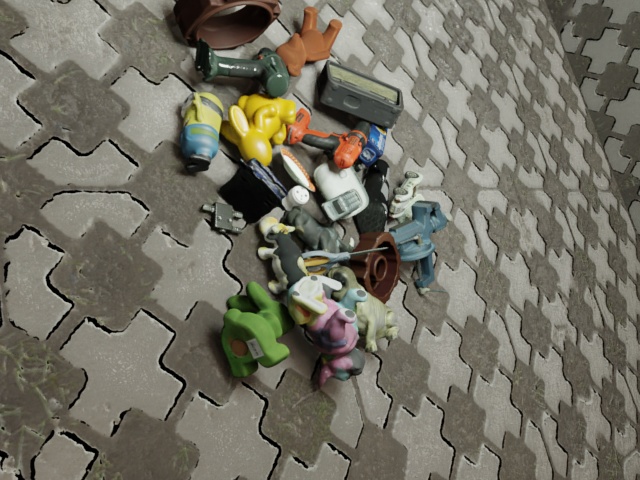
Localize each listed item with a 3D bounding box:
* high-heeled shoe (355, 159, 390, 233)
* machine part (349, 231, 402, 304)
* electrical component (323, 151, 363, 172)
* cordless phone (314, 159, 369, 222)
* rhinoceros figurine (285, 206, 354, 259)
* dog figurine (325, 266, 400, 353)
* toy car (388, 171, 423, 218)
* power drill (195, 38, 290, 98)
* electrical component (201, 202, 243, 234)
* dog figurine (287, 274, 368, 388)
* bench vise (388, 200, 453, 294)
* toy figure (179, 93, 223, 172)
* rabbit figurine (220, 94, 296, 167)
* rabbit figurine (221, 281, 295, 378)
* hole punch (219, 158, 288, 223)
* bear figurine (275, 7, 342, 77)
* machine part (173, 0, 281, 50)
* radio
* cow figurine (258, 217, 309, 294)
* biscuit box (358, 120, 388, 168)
[{"bbox_3d":[0.147,-0.096,1.432,0.145,0.086,0.248,12,84,-77],"label":"high-heeled shoe"},{"bbox_3d":[0.132,0.068,1.293,0.179,0.056,0.179,-8,99,-53],"label":"machine part"},{"bbox_3d":[0.065,-0.214,1.407,0.102,0.045,0.078,53,46,-9],"label":"electrical component"},{"bbox_3d":[0.028,-0.112,1.270,0.146,0.089,0.184,61,30,-1],"label":"cordless phone"},{"bbox_3d":[-0.003,-0.004,1.246,0.190,0.073,0.112,35,44,-23],"label":"rhinoceros figurine"},{"bbox_3d":[0.096,0.135,1.195,0.172,0.121,0.190,-22,100,-57],"label":"dog figurine"},{"bbox_3d":[0.232,-0.125,1.465,0.056,0.073,0.202,26,37,10],"label":"toy car"},{"bbox_3d":[-0.177,-0.400,1.232,0.207,0.086,0.232,5,35,-31],"label":"power drill"},{"bbox_3d":[-0.205,-0.044,1.122,0.094,0.021,0.063,14,63,-35],"label":"electrical component"},{"bbox_3d":[0.009,0.196,1.102,0.192,0.219,0.108,18,32,9],"label":"dog figurine"},{"bbox_3d":[0.269,0.022,1.422,0.223,0.129,0.240,-28,112,-39],"label":"bench vise"},{"bbox_3d":[-0.248,-0.227,1.128,0.089,0.082,0.180,21,54,-46],"label":"toy figure"},{"bbox_3d":[-0.139,-0.244,1.198,0.162,0.122,0.173,22,59,-27],"label":"rabbit figurine"},{"bbox_3d":[-0.122,0.168,1.060,0.159,0.121,0.170,56,28,3],"label":"rabbit figurine"},{"bbox_3d":[-0.134,-0.115,1.156,0.142,0.116,0.092,49,40,-13],"label":"hole punch"},{"bbox_3d":[-0.046,-0.511,1.395,0.120,0.131,0.196,34,42,15],"label":"bear figurine"},{"bbox_3d":[-0.205,-0.511,1.204,0.201,0.201,0.087,-16,86,-43],"label":"machine part"},{"bbox_3d":[0.108,-0.387,1.437,0.229,0.073,0.131,17,39,-13],"label":"radio"},{"bbox_3d":[-0.078,0.025,1.145,0.068,0.098,0.167,-14,86,-43],"label":"cow figurine"},{"bbox_3d":[0.140,-0.276,1.451,0.059,0.063,0.203,42,34,-19],"label":"biscuit box"}]
